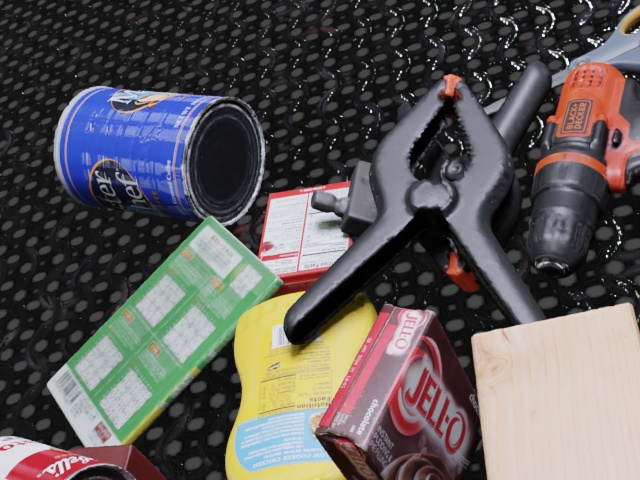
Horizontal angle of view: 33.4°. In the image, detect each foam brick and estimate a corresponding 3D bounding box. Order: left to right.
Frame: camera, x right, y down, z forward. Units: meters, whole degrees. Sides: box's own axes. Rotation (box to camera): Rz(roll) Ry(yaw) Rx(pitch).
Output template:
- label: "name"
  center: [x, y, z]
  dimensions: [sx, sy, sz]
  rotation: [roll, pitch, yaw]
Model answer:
- label: "foam brick"
  center: [-0.137, 0.176, 0.674]
  dimensions: [0.051, 0.053, 0.078]
  rotation: [-8, 46, 20]

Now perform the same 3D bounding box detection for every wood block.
- label: "wood block"
  center: [0.138, 0.146, 0.538]
  dimensions: [0.091, 0.090, 0.206]
  rotation: [-14, 44, 14]

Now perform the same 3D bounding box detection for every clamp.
- label: "clamp"
  center: [0.082, -0.014, 0.678]
  dimensions: [0.165, 0.036, 0.210]
  rotation: [10, 62, 19]
- label: "clamp"
  center: [0.095, -0.045, 0.744]
  dimensions: [0.120, 0.039, 0.171]
  rotation: [-9, 54, 42]

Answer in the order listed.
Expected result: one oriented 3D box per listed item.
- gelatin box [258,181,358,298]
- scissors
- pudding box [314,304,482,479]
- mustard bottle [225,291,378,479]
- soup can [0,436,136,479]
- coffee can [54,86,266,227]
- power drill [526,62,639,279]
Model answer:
- label: "gelatin box"
  center: [-0.005, 0.001, 0.790]
  dimensions: [0.073, 0.030, 0.089]
  rotation: [-9, 48, 19]
- label: "scissors"
  center: [0.217, -0.125, 0.808]
  dimensions: [0.201, 0.016, 0.096]
  rotation: [-34, 44, -6]
- label: "pudding box"
  center: [0.050, 0.105, 0.603]
  dimensions: [0.039, 0.113, 0.090]
  rotation: [11, 55, 35]
- label: "mustard bottle"
  center: [-0.009, 0.121, 0.658]
  dimensions: [0.096, 0.058, 0.191]
  rotation: [-10, 46, 12]
- label: "soup can"
  center: [-0.156, 0.152, 0.606]
  dimensions: [0.102, 0.068, 0.068]
  rotation: [3, 50, 44]
- label: "coffee can"
  center: [-0.130, -0.070, 0.866]
  dimensions: [0.141, 0.102, 0.102]
  rotation: [9, 54, 33]
- label: "power drill"
  center: [0.234, -0.050, 0.698]
  dimensions: [0.188, 0.057, 0.184]
  rotation: [1, 52, 27]
